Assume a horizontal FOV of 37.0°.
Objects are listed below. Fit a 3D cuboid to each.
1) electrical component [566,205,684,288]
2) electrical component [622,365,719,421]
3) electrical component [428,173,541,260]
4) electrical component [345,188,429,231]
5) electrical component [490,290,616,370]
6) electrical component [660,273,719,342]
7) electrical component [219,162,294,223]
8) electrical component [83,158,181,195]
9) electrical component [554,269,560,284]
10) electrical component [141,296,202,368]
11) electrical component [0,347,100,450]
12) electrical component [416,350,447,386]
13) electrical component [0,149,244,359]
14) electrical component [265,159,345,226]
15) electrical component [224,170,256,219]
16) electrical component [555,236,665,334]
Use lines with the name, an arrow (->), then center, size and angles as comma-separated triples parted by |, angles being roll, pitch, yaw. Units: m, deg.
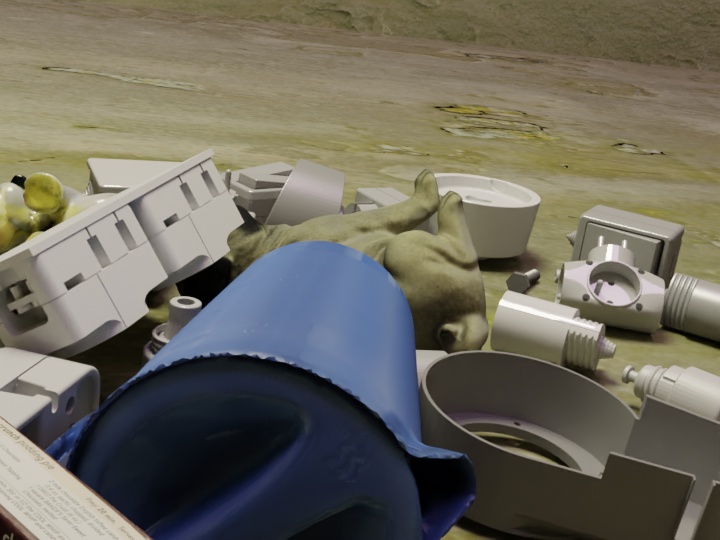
electrical component -> 0.222, -0.015, 0.928 | 0.096, 0.061, 0.061 | 17, 20, 24
electrical component -> 0.201, 0.079, 0.670 | 0.078, 0.040, 0.040 | 22, 23, 37
electrical component -> 0.103, -0.044, 0.964 | 0.108, 0.060, 0.108 | 7, 18, -2
electrical component -> 0.010, -0.040, 0.934 | 0.077, 0.047, 0.066 | -3, 22, -31
electrical component -> 0.135, 0.045, 0.739 | 0.081, 0.043, 0.043 | 15, 20, 20
electrical component -> 0.270, 0.031, 0.839 | 0.081, 0.043, 0.043 | 18, 21, 28
electrical component -> -0.076, -0.057, 0.925 | 0.096, 0.061, 0.062 | -8, 24, -40
electrical component -> -0.181, -0.058, 0.904 | 0.100, 0.048, 0.100 | 1, 20, -22
electrical component -> 0.192, 0.009, 0.886 | 0.061, 0.035, 0.035 | 8, 18, 4
electrical component -> -0.100, 0.046, 0.603 | 0.048, 0.062, 0.048 | 8, 18, -3
electrical component -> -0.170, 0.076, 0.499 | 0.059, 0.053, 0.095 | 12, 19, 10
electrical component -> 0.049, 0.068, 0.638 | 0.078, 0.040, 0.040 | 3, 19, -15
electrical component -> -0.157, -0.001, 0.627 | 0.105, 0.060, 0.186 | -21, 12, 28
electrical component -> -0.047, -0.035, 0.823 | 0.064, 0.099, 0.099 | 12, 18, -7
electrical component -> -0.116, -0.043, 0.841 | 0.066, 0.076, 0.047 | 7, 18, -3
electrical component -> 0.196, 0.007, 0.842 | 0.077, 0.044, 0.079 | 10, 57, 5
